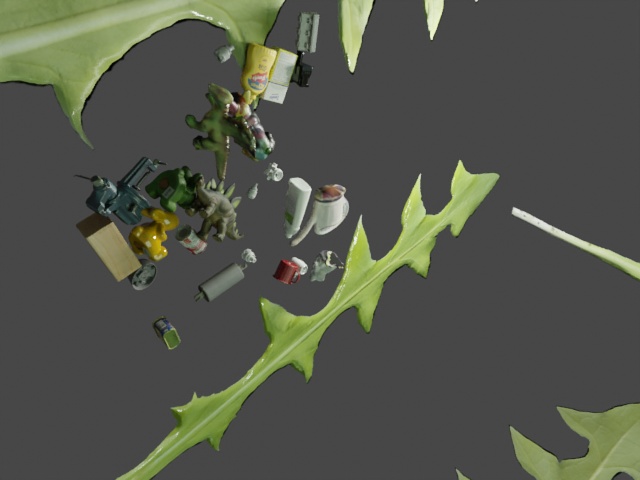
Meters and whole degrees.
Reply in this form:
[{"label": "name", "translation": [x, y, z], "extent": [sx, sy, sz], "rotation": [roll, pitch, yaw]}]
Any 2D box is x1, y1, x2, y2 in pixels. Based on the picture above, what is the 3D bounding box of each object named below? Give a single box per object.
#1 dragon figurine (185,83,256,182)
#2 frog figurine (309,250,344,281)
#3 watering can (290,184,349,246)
[{"label": "dragon figurine", "translation": [-0.293, -0.318, 1.626], "extent": [0.124, 0.245, 0.400], "rotation": [-40, 138, -27]}, {"label": "frog figurine", "translation": [0.013, 0.124, 2.426], "extent": [0.157, 0.124, 0.138], "rotation": [-35, 167, 35]}, {"label": "watering can", "translation": [0.007, -0.111, 2.211], "extent": [0.352, 0.105, 0.219], "rotation": [-28, 134, -38]}]
